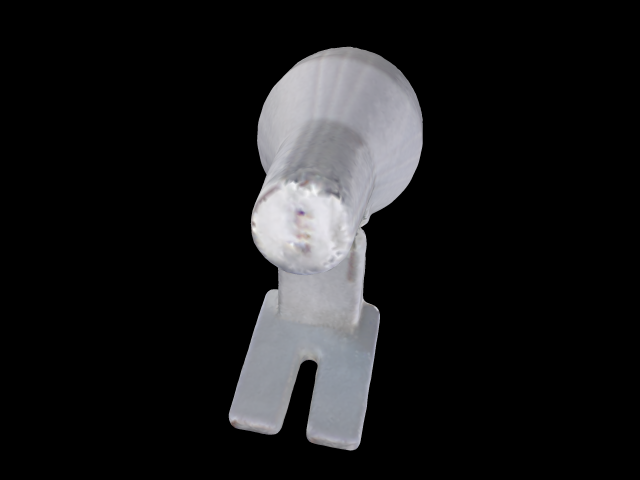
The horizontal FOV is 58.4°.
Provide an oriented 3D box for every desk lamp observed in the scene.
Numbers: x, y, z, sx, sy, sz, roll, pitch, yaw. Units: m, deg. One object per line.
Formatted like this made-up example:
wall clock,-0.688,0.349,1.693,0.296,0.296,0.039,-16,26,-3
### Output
desk lamp,0.004,0.001,0.400,0.118,0.214,0.203,7,47,7
